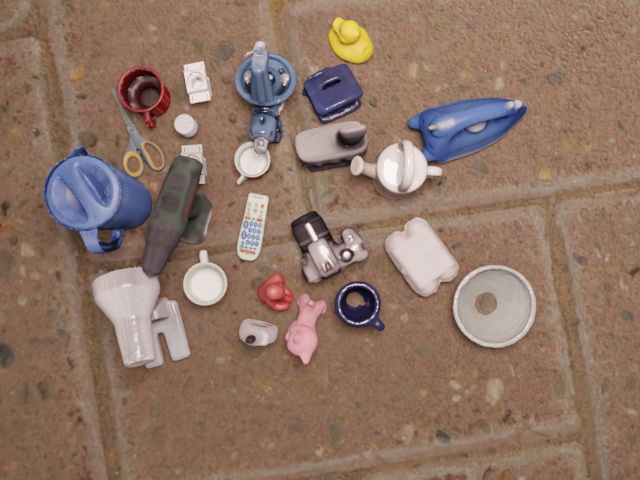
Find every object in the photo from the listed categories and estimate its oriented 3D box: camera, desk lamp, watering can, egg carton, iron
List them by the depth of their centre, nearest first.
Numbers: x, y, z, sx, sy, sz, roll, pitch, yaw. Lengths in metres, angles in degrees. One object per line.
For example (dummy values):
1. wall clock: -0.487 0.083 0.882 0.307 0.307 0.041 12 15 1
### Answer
1. desk lamp: -0.339 0.155 1.103 0.118 0.213 0.203 -17 88 0
2. watering can: 0.151 -0.137 1.121 0.173 0.194 0.101 -19 88 0
3. iron: 0.316 -0.244 1.150 0.258 0.141 0.119 -18 88 0
4. camera: 0.011 0.004 1.164 0.143 0.101 0.137 -28 89 -1
5. egg carton: 0.208 0.036 1.179 0.107 0.069 0.150 -37 89 -1

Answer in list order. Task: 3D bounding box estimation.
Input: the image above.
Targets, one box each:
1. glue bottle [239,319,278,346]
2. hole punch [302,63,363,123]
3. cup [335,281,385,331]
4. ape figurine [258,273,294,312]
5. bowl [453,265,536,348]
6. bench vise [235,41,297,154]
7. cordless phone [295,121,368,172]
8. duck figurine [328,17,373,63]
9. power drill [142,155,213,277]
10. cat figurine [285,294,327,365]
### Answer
1. glue bottle: -0.126 0.186 1.122 0.078 0.173 0.037 10 88 1
2. hole punch: 0.024 -0.306 1.176 0.108 0.091 0.101 -26 89 -1
3. cup: 0.084 0.136 1.163 0.118 0.095 0.092 44 89 1
4. ape figurine: -0.090 0.107 1.165 0.076 0.092 0.078 8 88 0
5. bowl: 0.348 0.133 1.174 0.167 0.074 0.167 0 89 0
6. bench vise: -0.098 -0.282 1.111 0.121 0.219 0.207 -13 88 0
7. cordless phone: 0.024 -0.198 1.127 0.147 0.185 0.094 -14 88 0
8. duck figurine: 0.065 -0.418 1.182 0.104 0.086 0.077 40 89 1
9. power drill: -0.272 -0.042 1.110 0.075 0.208 0.230 14 89 1
10. cat figurine: -0.031 0.178 1.151 0.067 0.117 0.128 16 89 1
